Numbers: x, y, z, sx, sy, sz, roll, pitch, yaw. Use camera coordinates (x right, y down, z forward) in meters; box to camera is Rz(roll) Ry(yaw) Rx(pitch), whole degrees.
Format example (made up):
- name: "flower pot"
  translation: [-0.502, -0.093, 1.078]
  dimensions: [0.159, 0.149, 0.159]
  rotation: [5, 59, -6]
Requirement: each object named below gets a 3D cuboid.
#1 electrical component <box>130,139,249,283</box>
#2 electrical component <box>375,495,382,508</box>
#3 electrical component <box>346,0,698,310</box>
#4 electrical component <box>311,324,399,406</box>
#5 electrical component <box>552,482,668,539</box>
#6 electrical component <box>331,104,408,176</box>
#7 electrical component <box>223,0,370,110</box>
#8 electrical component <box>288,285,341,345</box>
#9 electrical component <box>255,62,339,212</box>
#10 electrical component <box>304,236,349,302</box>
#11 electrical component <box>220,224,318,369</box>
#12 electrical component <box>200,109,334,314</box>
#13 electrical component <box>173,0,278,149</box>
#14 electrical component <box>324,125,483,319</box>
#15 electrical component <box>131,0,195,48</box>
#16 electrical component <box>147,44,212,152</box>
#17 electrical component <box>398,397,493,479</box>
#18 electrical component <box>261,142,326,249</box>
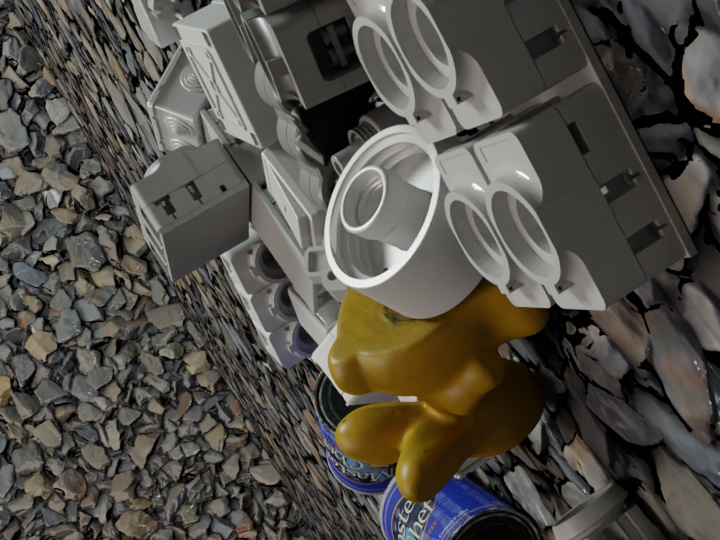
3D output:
- name: "electrical component"
  translation: [-0.157, -0.055, 1.000]
  dimensions: [0.061, 0.089, 0.150]
  rotation: [56, 166, 11]
- name: "electrical component"
  translation: [0.056, 0.262, 1.245]
  dimensions: [0.061, 0.061, 0.096]
  rotation: [47, 162, 40]
- name: "electrical component"
  translation: [0.067, -0.072, 0.513]
  dimensions: [0.186, 0.060, 0.105]
  rotation: [61, 166, -7]
- name: "electrical component"
  translation: [0.017, 0.077, 0.959]
  dimensions: [0.096, 0.061, 0.061]
  rotation: [4, -139, -53]
- name: "electrical component"
  translation: [0.164, 0.177, 0.707]
  dimensions: [0.057, 0.058, 0.078]
  rotation: [53, 166, 12]
- name: "electrical component"
  translation: [0.012, -0.079, 0.684]
  dimensions: [0.043, 0.062, 0.043]
  rotation: [53, 165, 21]
- name: "electrical component"
  translation: [-0.050, -0.172, 0.630]
  dimensions: [0.186, 0.060, 0.105]
  rotation: [-122, 7, -62]
- name: "electrical component"
  translation: [-0.026, 0.035, 1.051]
  dimensions: [0.096, 0.062, 0.061]
  rotation: [45, 160, 44]
- name: "electrical component"
  translation: [-0.038, -0.109, 0.816]
  dimensions: [0.074, 0.052, 0.138]
  rotation: [35, 153, 58]
- name: "electrical component"
  translation: [0.000, 0.000, 0.882]
  dimensions: [0.057, 0.078, 0.058]
  rotation: [53, -146, -64]
- name: "electrical component"
  translation: [-0.078, 0.018, 1.138]
  dimensions: [0.062, 0.089, 0.150]
  rotation: [37, 154, 56]
- name: "electrical component"
  translation: [-0.068, -0.066, 0.992]
  dimensions: [0.186, 0.060, 0.105]
  rotation: [54, 165, 19]
- name: "electrical component"
  translation: [-0.098, -0.165, 0.895]
  dimensions: [0.109, 0.056, 0.108]
  rotation: [32, 150, 61]
- name: "electrical component"
  translation: [0.024, -0.032, 0.620]
  dimensions: [0.060, 0.108, 0.108]
  rotation: [21, -168, -36]
- name: "electrical component"
  translation: [-0.185, -0.256, 1.024]
  dimensions: [0.076, 0.047, 0.083]
  rotation: [41, 158, 51]
- name: "electrical component"
  translation: [-0.157, -0.162, 1.027]
  dimensions: [0.048, 0.099, 0.099]
  rotation: [21, 158, 7]
- name: "electrical component"
  translation: [0.072, 0.108, 0.868]
  dimensions: [0.096, 0.062, 0.061]
  rotation: [62, 166, -13]
- name: "electrical component"
  translation: [-0.044, -0.071, 0.897]
  dimensions: [0.096, 0.061, 0.061]
  rotation: [53, 165, 24]
